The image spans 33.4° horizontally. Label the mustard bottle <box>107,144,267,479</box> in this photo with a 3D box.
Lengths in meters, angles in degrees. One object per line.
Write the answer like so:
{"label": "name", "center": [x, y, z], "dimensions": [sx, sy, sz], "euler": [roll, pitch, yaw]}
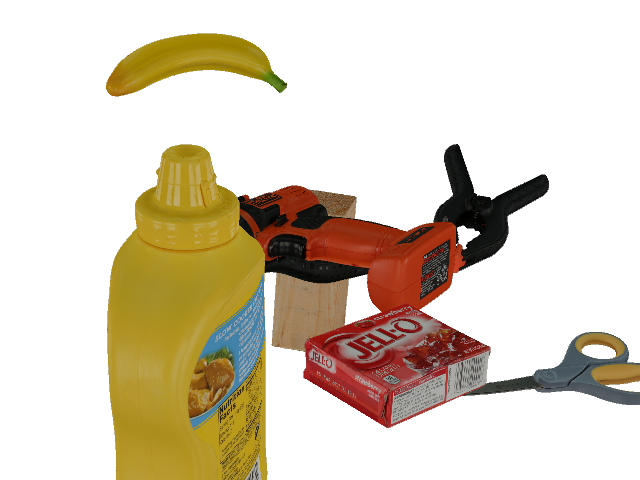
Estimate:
{"label": "mustard bottle", "center": [-0.054, 0.052, 0.450], "dimensions": [0.058, 0.192, 0.096], "euler": [11, 28, 17]}

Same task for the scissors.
{"label": "scissors", "center": [0.188, 0.104, 0.883], "dimensions": [0.201, 0.016, 0.096], "euler": [4, 29, -8]}

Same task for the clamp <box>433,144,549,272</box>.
{"label": "clamp", "center": [0.162, -0.038, 1.152], "dimensions": [0.120, 0.039, 0.171], "euler": [24, 49, 22]}

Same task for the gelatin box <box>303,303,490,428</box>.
{"label": "gelatin box", "center": [0.046, 0.073, 0.642], "dimensions": [0.089, 0.030, 0.073], "euler": [-15, 29, -38]}

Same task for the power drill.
{"label": "power drill", "center": [-0.005, 0.008, 0.818], "dimensions": [0.188, 0.057, 0.184], "euler": [15, 25, 29]}

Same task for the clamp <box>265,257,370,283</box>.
{"label": "clamp", "center": [-0.043, 0.012, 1.093], "dimensions": [0.210, 0.036, 0.164], "euler": [11, 29, -8]}

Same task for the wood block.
{"label": "wood block", "center": [-0.010, 0.042, 1.477], "dimensions": [0.090, 0.206, 0.090], "euler": [9, 22, 9]}

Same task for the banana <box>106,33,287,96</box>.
{"label": "banana", "center": [-0.129, -0.180, 1.080], "dimensions": [0.197, 0.070, 0.037], "euler": [-8, -39, -30]}
